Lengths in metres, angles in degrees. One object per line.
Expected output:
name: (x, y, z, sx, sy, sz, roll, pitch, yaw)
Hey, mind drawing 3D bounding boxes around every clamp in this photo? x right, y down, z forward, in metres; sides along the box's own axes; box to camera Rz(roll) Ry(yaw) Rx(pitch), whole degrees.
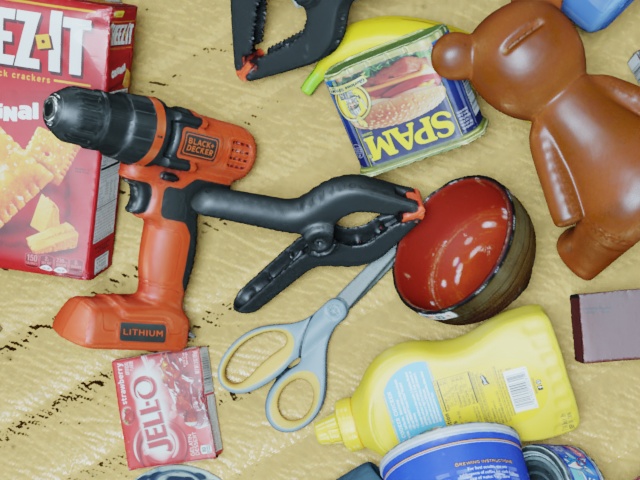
clamp: (-0.014, -0.202, 0.785, 0.164, 0.036, 0.210, 44, 130, -7)
clamp: (-0.005, 0.001, 0.811, 0.171, 0.120, 0.039, -6, 45, 2)

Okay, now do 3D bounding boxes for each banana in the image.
banana: (0.085, -0.136, 0.827, 0.198, 0.037, 0.070, 10, 117, 12)

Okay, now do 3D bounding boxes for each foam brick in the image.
foam brick: (0.227, 0.062, 0.783, 0.078, 0.051, 0.053, -4, 85, 8)

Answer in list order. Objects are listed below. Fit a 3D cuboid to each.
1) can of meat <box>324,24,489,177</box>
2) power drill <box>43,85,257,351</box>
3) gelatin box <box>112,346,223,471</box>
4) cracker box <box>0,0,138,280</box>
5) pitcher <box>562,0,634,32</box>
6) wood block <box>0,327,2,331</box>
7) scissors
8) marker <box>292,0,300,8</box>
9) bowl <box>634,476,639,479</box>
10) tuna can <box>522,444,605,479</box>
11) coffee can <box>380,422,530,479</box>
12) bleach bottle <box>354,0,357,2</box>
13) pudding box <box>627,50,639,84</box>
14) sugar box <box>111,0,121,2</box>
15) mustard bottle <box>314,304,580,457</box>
can of meat: (0.063, -0.105, 0.794, 0.102, 0.057, 0.084, -18, 106, 23)
power drill: (-0.139, -0.013, 0.793, 0.057, 0.184, 0.188, 22, 99, 45)
gelatin box: (-0.121, 0.133, 0.844, 0.073, 0.030, 0.089, -10, 85, 8)
cracker box: (-0.238, -0.086, 0.824, 0.164, 0.072, 0.214, 9, 104, 4)
pitcher: (0.143, -0.261, 0.785, 0.243, 0.149, 0.145, 44, 78, 5)
wood block: (-0.371, 0.033, 0.859, 0.206, 0.090, 0.091, 44, 95, 8)
scissors: (0.015, 0.076, 0.834, 0.202, 0.016, 0.096, -29, 84, 6)
marker: (-0.042, -0.242, 0.858, 0.020, 0.020, 0.121, -31, 83, 6)
bowl: (0.273, 0.233, 0.764, 0.162, 0.055, 0.162, -1, 87, 9)
tuna can: (0.165, 0.190, 0.767, 0.033, 0.086, 0.086, 9, 88, -30)
coffee can: (0.104, 0.209, 0.726, 0.103, 0.102, 0.140, -17, 57, 7)
bleach bottle: (-0.024, -0.301, 0.829, 0.068, 0.102, 0.251, -27, 92, 0)
pudding box: (0.297, -0.110, 0.789, 0.090, 0.039, 0.113, -29, 85, 6)
sugar box: (-0.250, -0.173, 0.874, 0.176, 0.048, 0.093, -4, 89, 6)
mustard bottle: (0.088, 0.119, 0.797, 0.192, 0.058, 0.096, -17, 102, 8)
